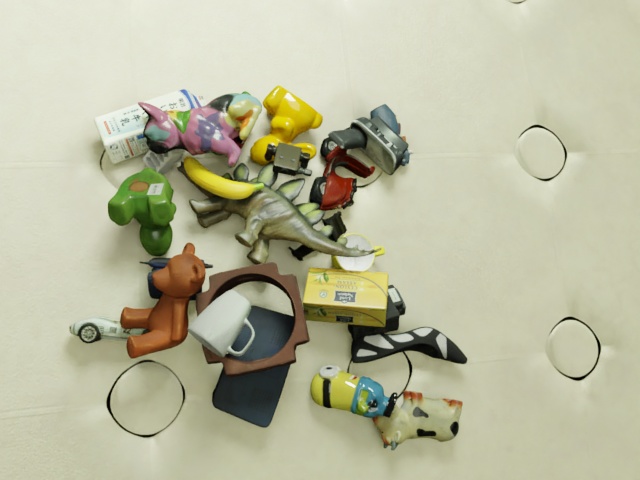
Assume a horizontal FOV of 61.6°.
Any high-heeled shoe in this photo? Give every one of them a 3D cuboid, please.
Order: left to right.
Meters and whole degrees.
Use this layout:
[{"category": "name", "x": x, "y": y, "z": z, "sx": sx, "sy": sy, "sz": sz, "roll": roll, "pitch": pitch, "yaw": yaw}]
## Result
[{"category": "high-heeled shoe", "x": 0.195, "y": 0.254, "z": 1.179, "sx": 0.249, "sy": 0.086, "sz": 0.145, "roll": 29, "pitch": 71, "yaw": 3}]

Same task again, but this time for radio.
[{"category": "radio", "x": -0.130, "y": 0.255, "z": 1.116, "sx": 0.131, "sy": 0.073, "sz": 0.229, "roll": 20, "pitch": 74, "yaw": -7}]

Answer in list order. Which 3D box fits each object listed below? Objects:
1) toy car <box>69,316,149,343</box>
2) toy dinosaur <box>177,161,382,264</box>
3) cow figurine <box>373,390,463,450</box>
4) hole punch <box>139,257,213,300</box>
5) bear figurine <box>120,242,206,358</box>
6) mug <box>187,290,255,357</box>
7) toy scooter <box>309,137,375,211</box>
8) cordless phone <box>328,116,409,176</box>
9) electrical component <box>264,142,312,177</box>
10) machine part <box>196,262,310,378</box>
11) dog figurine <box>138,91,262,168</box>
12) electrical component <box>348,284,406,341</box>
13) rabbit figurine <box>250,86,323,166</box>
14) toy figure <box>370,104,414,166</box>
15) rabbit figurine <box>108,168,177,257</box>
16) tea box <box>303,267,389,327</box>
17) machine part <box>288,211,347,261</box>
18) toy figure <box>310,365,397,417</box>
[{"category": "toy car", "x": -0.391, "y": 0.181, "z": 1.070, "sx": 0.202, "sy": 0.073, "sz": 0.056, "roll": 8, "pitch": 82, "yaw": -11}, {"category": "toy dinosaur", "x": -0.105, "y": -0.054, "z": 1.132, "sx": 0.472, "sy": 0.105, "sz": 0.198, "roll": 33, "pitch": 70, "yaw": 13}, {"category": "cow figurine", "x": 0.206, "y": 0.392, "z": 1.161, "sx": 0.195, "sy": 0.085, "sz": 0.127, "roll": 12, "pitch": 71, "yaw": -11}, {"category": "hole punch", "x": -0.293, "y": 0.081, "z": 1.094, "sx": 0.142, "sy": 0.116, "sz": 0.092, "roll": 6, "pitch": 87, "yaw": -11}, {"category": "bear figurine", "x": -0.282, "y": 0.106, "z": 0.978, "sx": 0.132, "sy": 0.195, "sz": 0.120, "roll": -1, "pitch": 36, "yaw": -30}, {"category": "mug", "x": -0.165, "y": 0.150, "z": 0.967, "sx": 0.110, "sy": 0.080, "sz": 0.107, "roll": 28, "pitch": 68, "yaw": 17}, {"category": "toy scooter", "x": 0.055, "y": -0.142, "z": 1.229, "sx": 0.135, "sy": 0.075, "sz": 0.184, "roll": 16, "pitch": 72, "yaw": -11}, {"category": "cordless phone", "x": 0.104, "y": -0.205, "z": 1.189, "sx": 0.147, "sy": 0.088, "sz": 0.184, "roll": 46, "pitch": 30, "yaw": 12}, {"category": "electrical component", "x": -0.067, "y": -0.170, "z": 1.135, "sx": 0.102, "sy": 0.045, "sz": 0.078, "roll": 7, "pitch": 66, "yaw": -9}, {"category": "machine part", "x": -0.131, "y": 0.156, "z": 1.052, "sx": 0.201, "sy": 0.087, "sz": 0.201, "roll": -12, "pitch": 77, "yaw": -4}, {"category": "dog figurine", "x": -0.246, "y": -0.240, "z": 1.075, "sx": 0.219, "sy": 0.108, "sz": 0.191, "roll": 25, "pitch": 96, "yaw": -15}, {"category": "electrical component", "x": 0.116, "y": 0.147, "z": 1.169, "sx": 0.134, "sy": 0.058, "sz": 0.115, "roll": -12, "pitch": 48, "yaw": -9}, {"category": "rabbit figurine", "x": -0.083, "y": -0.234, "z": 1.210, "sx": 0.162, "sy": 0.122, "sz": 0.173, "roll": 35, "pitch": 88, "yaw": -14}, {"category": "toy figure", "x": 0.173, "y": -0.247, "z": 1.281, "sx": 0.058, "sy": 0.064, "sz": 0.154, "roll": -27, "pitch": 91, "yaw": -53}, {"category": "rabbit figurine", "x": -0.350, "y": -0.049, "z": 1.093, "sx": 0.121, "sy": 0.170, "sz": 0.159, "roll": -7, "pitch": 42, "yaw": -9}, {"category": "tea box", "x": 0.055, "y": 0.117, "z": 1.114, "sx": 0.170, "sy": 0.068, "sz": 0.098, "roll": 3, "pitch": 46, "yaw": 6}, {"category": "machine part", "x": -0.002, "y": -0.004, "z": 1.189, "sx": 0.139, "sy": 0.084, "sz": 0.039, "roll": -33, "pitch": 56, "yaw": -9}, {"category": "toy figure", "x": 0.067, "y": 0.321, "z": 1.117, "sx": 0.180, "sy": 0.082, "sz": 0.089, "roll": 19, "pitch": 67, "yaw": 14}]
